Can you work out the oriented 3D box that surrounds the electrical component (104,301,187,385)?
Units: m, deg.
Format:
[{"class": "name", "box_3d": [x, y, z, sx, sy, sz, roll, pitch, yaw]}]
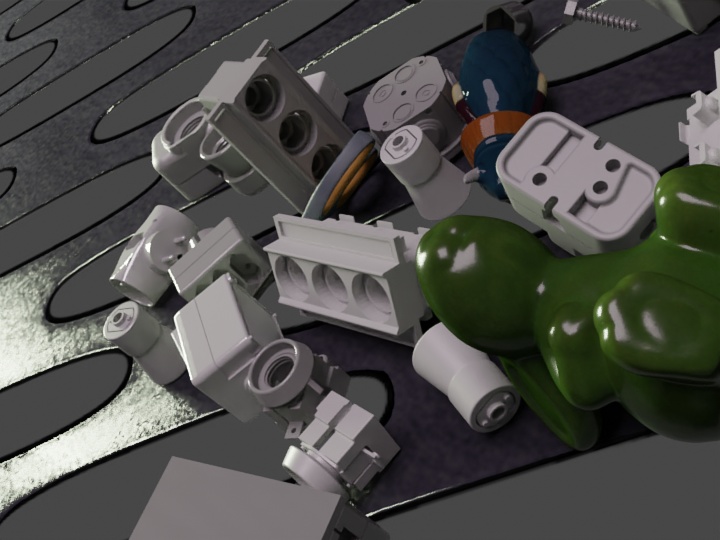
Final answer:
[{"class": "electrical component", "box_3d": [-0.166, 0.054, 0.833, 0.044, 0.065, 0.044, -23, 43, 24]}]

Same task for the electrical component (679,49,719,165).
[{"class": "electrical component", "box_3d": [0.217, -0.053, 0.592, 0.063, 0.079, 0.121, -37, 33, 45]}]

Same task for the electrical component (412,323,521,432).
[{"class": "electrical component", "box_3d": [0.065, 0.065, 0.640, 0.044, 0.044, 0.065, -42, 43, 2]}]

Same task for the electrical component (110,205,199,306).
[{"class": "electrical component", "box_3d": [-0.166, -0.014, 0.903, 0.079, 0.043, 0.077, -11, 46, 59]}]

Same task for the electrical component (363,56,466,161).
[{"class": "electrical component", "box_3d": [0.046, -0.117, 0.813, 0.080, 0.051, 0.080, -24, 43, 24]}]

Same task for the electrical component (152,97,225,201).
[{"class": "electrical component", "box_3d": [-0.138, -0.115, 0.967, 0.095, 0.059, 0.053, -31, 40, 16]}]

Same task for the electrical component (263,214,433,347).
[{"class": "electrical component", "box_3d": [0.000, 0.000, 0.731, 0.063, 0.078, 0.121, -31, 28, -34]}]

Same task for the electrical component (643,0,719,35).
[{"class": "electrical component", "box_3d": [0.220, -0.219, 0.743, 0.062, 0.061, 0.096, -39, 39, 6]}]

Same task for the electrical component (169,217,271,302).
[{"class": "electrical component", "box_3d": [-0.115, -0.009, 0.859, 0.066, 0.047, 0.076, -41, 39, 4]}]

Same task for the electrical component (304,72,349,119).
[{"class": "electrical component", "box_3d": [-0.061, -0.145, 0.911, 0.066, 0.076, 0.047, -9, 50, 36]}]

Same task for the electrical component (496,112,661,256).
[{"class": "electrical component", "box_3d": [0.135, -0.045, 0.649, 0.095, 0.059, 0.053, 37, 83, 30]}]

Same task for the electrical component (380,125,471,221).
[{"class": "electrical component", "box_3d": [0.044, -0.071, 0.761, 0.044, 0.065, 0.044, -24, 43, 24]}]

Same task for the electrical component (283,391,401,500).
[{"class": "electrical component", "box_3d": [-0.014, 0.113, 0.663, 0.055, 0.048, 0.066, -48, 38, -16]}]

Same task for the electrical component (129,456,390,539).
[{"class": "electrical component", "box_3d": [-0.066, 0.174, 0.639, 0.150, 0.061, 0.089, 2, 57, 42]}]

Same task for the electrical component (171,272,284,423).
[{"class": "electrical component", "box_3d": [-0.089, 0.061, 0.760, 0.061, 0.062, 0.096, -39, 38, 8]}]

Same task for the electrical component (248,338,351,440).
[{"class": "electrical component", "box_3d": [-0.041, 0.077, 0.710, 0.048, 0.055, 0.066, -10, 50, 36]}]

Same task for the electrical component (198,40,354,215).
[{"class": "electrical component", "box_3d": [-0.065, -0.110, 0.847, 0.063, 0.121, 0.078, 16, 68, 51]}]

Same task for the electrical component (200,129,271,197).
[{"class": "electrical component", "box_3d": [-0.103, -0.096, 0.921, 0.045, 0.055, 0.045, -24, 43, 24]}]
